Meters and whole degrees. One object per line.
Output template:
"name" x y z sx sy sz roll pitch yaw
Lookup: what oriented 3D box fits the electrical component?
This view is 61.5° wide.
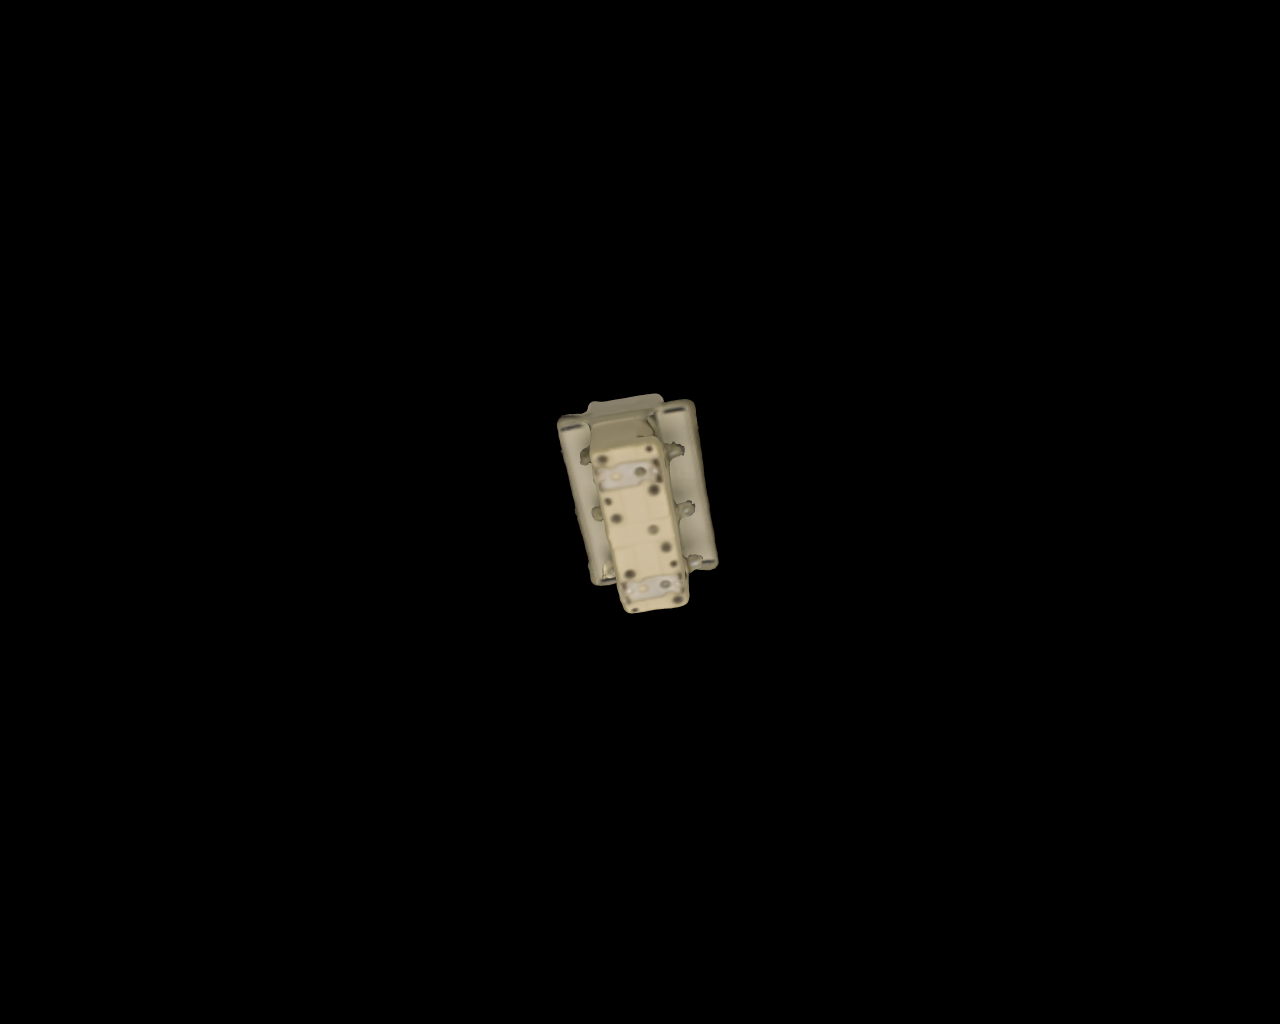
"electrical component" 0.001 -0.003 0.650 0.079 0.121 0.063 -7 32 5
